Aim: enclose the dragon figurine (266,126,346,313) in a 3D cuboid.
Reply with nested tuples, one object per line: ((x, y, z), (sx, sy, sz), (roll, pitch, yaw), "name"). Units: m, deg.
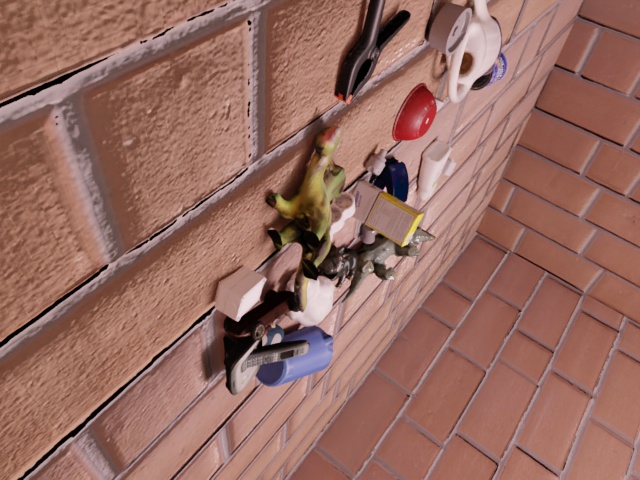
((0.003, -0.053, 1.049), (0.248, 0.123, 0.400), (-53, 157, -37), "dragon figurine")

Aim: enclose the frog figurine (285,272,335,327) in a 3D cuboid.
((-0.025, 0.135, 1.245), (0.138, 0.124, 0.156), (-28, 161, -19), "frog figurine")

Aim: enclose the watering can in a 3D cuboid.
((0.390, -0.518, 1.285), (0.228, 0.105, 0.340), (-35, 140, -48), "watering can")
